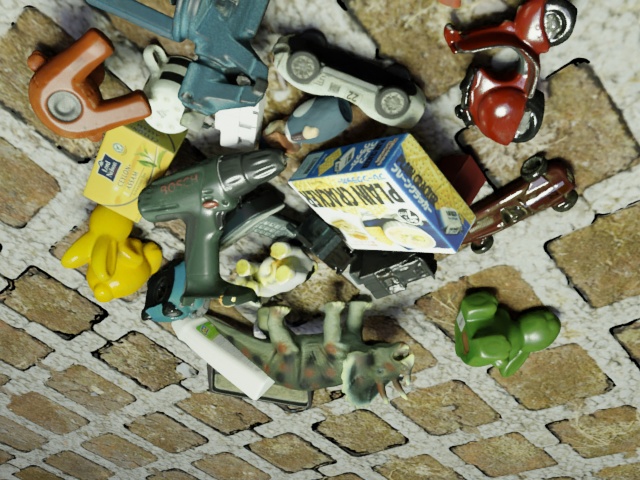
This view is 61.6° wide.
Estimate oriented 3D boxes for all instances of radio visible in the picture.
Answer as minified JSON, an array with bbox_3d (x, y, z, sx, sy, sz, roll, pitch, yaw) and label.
[{"bbox_3d":[-0.123,0.283,1.152,0.230,0.073,0.131,7,134,3],"label":"radio"}]

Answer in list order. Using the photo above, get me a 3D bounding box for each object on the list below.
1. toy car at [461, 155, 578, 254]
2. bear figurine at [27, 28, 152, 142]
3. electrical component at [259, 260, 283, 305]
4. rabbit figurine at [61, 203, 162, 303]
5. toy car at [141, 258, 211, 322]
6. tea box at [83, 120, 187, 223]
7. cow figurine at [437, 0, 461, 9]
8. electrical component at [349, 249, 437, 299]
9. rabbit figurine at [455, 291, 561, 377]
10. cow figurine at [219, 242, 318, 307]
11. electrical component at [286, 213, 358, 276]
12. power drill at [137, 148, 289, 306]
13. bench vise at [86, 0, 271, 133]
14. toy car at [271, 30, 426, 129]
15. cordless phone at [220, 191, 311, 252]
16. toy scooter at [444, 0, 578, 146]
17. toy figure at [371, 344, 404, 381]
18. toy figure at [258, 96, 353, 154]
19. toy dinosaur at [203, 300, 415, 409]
[{"bbox_3d":[0.271,-0.043,0.783,0.089,0.053,0.202,37,128,-26],"label":"toy car"},{"bbox_3d":[-0.303,-0.200,0.691,0.132,0.196,0.120,-30,121,-3],"label":"bear figurine"},{"bbox_3d":[-0.095,0.078,0.978,0.078,0.045,0.102,41,131,12],"label":"electrical component"},{"bbox_3d":[-0.356,0.008,0.902,0.122,0.162,0.173,19,121,10],"label":"rabbit figurine"},{"bbox_3d":[-0.257,0.107,0.998,0.103,0.109,0.162,24,144,-34],"label":"toy car"},{"bbox_3d":[-0.282,-0.115,0.813,0.098,0.068,0.169,28,133,-15],"label":"tea box"},{"bbox_3d":[0.144,-0.308,0.539,0.195,0.085,0.127,18,140,-5],"label":"cow figurine"},{"bbox_3d":[0.111,0.026,0.834,0.134,0.115,0.058,-23,123,27],"label":"electrical component"},{"bbox_3d":[0.331,0.175,0.935,0.170,0.121,0.158,-5,137,-4],"label":"rabbit figurine"},{"bbox_3d":[-0.089,0.064,0.894,0.167,0.068,0.098,-26,159,29],"label":"cow figurine"},{"bbox_3d":[-0.002,-0.002,0.819,0.048,0.075,0.119,-46,135,-2],"label":"electrical component"},{"bbox_3d":[-0.141,-0.012,0.748,0.232,0.086,0.207,-6,100,18],"label":"power drill"},{"bbox_3d":[-0.160,-0.246,0.601,0.240,0.129,0.223,22,108,-11],"label":"bench vise"},{"bbox_3d":[0.037,-0.199,0.665,0.202,0.073,0.056,19,133,-7],"label":"toy car"},{"bbox_3d":[-0.089,-0.009,0.878,0.184,0.089,0.146,24,136,-37],"label":"cordless phone"},{"bbox_3d":[0.206,-0.198,0.633,0.135,0.075,0.183,7,131,4],"label":"toy scooter"},{"bbox_3d":[0.080,0.249,1.069,0.180,0.089,0.082,8,127,7],"label":"toy figure"},{"bbox_3d":[-0.029,-0.150,0.734,0.155,0.064,0.057,-18,92,31],"label":"toy figure"},{"bbox_3d":[-0.019,0.206,0.963,0.405,0.192,0.131,-7,169,21],"label":"toy dinosaur"}]
